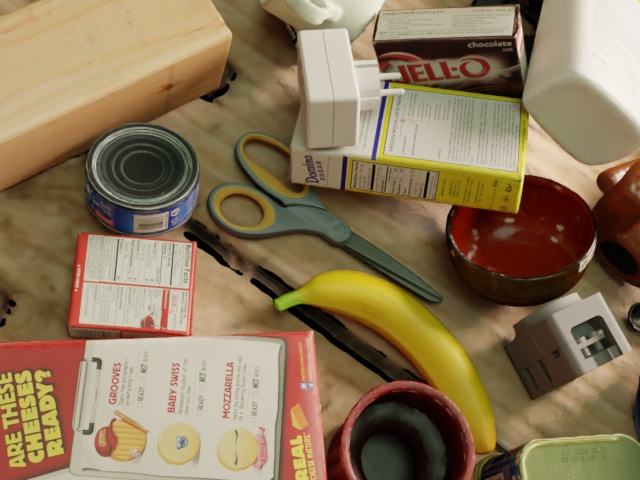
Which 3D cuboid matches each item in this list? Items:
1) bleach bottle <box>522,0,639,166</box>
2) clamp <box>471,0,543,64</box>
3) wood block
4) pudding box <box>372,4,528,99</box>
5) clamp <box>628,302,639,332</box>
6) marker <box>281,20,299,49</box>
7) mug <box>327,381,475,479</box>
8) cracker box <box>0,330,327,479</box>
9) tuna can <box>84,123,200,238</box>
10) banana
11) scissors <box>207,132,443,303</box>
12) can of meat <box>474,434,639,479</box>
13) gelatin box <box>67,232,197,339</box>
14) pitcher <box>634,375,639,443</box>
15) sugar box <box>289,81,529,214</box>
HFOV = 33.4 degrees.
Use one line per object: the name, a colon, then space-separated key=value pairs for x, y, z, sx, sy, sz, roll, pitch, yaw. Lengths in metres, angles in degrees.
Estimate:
bleach bottle: x=0.229 y=-0.186 z=0.871 sx=0.102 sy=0.068 sz=0.250 roll=38 pitch=51 yaw=-26
clamp: x=0.208 y=-0.197 z=0.930 sx=0.209 sy=0.036 sz=0.164 roll=-36 pitch=80 yaw=-24
wood block: x=-0.180 y=-0.125 z=0.796 sx=0.205 sy=0.091 sz=0.090 roll=-28 pitch=79 yaw=-20
pudding box: x=0.104 y=-0.141 z=0.838 sx=0.114 sy=0.090 sz=0.039 roll=-1 pitch=61 yaw=17
clamp: x=0.342 y=0.046 z=0.830 sx=0.171 sy=0.120 sz=0.039 roll=-11 pitch=94 yaw=-18
marker: x=-0.033 y=-0.204 z=0.892 sx=0.020 sy=0.020 sz=0.121 roll=-24 pitch=77 yaw=-19
mug: x=0.047 y=0.163 z=0.743 sx=0.093 sy=0.082 sz=0.117 roll=21 pitch=68 yaw=-4
cracker box: x=-0.105 y=0.145 z=0.663 sx=0.213 sy=0.072 sz=0.164 roll=-2 pitch=70 yaw=-11
tuna can: x=-0.132 y=-0.046 z=0.796 sx=0.086 sy=0.034 sz=0.086 roll=5 pitch=54 yaw=-7
banana: x=0.062 y=0.079 z=0.803 sx=0.198 sy=0.037 sz=0.069 roll=35 pitch=84 yaw=3
scissors: x=-0.005 y=0.001 z=0.826 sx=0.096 sy=0.016 sz=0.202 roll=-39 pitch=82 yaw=-19
can of meat: x=0.173 y=0.173 z=0.764 sx=0.102 sy=0.084 sz=0.057 roll=-2 pitch=71 yaw=-12
gelatin box: x=-0.136 y=0.036 z=0.779 sx=0.089 sy=0.030 sz=0.073 roll=5 pitch=68 yaw=-10
pitcher: x=0.376 y=0.131 z=0.795 sx=0.242 sy=0.145 sz=0.149 roll=-5 pitch=79 yaw=-16
sugar box: x=0.070 y=-0.076 z=0.824 sx=0.176 sy=0.048 sz=0.093 roll=7 pitch=48 yaw=7
